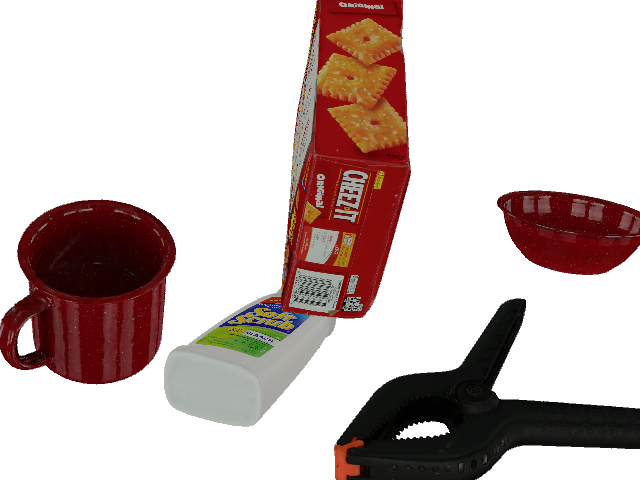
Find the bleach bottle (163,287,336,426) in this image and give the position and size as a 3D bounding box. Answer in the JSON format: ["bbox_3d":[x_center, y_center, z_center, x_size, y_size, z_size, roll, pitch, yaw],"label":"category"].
[{"bbox_3d":[-0.054,0.096,1.071,0.103,0.068,0.250,12,23,17],"label":"bleach bottle"}]

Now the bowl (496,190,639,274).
[{"bbox_3d":[0.261,-0.005,1.110,0.162,0.055,0.162,5,18,-2],"label":"bowl"}]

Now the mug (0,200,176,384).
[{"bbox_3d":[-0.146,0.040,0.656,0.093,0.081,0.117,32,46,24],"label":"mug"}]

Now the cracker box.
[{"bbox_3d":[0.019,-0.074,0.793,0.072,0.213,0.164,7,-43,-5],"label":"cracker box"}]

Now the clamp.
[{"bbox_3d":[0.099,0.105,0.701,0.209,0.036,0.165,-13,32,-17],"label":"clamp"}]
